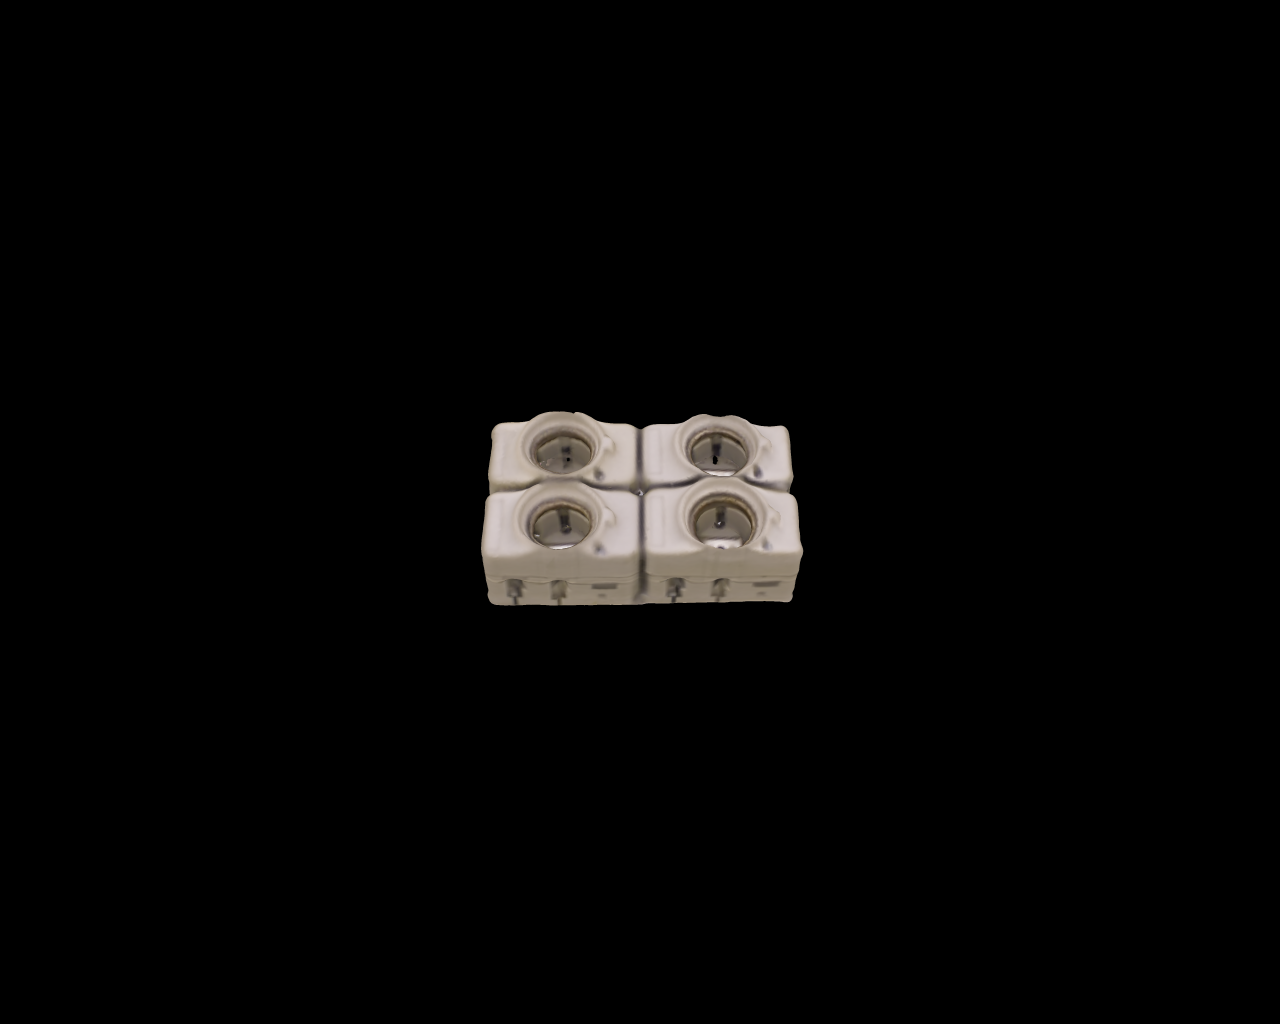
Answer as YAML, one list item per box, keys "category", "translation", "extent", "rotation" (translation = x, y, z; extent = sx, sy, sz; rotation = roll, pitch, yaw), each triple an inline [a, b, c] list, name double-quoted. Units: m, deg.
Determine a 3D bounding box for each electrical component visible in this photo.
- category: "electrical component"
  translation: [0.001, -0.003, 0.650]
  extent: [0.186, 0.105, 0.060]
  rotation: [0, -37, 0]
